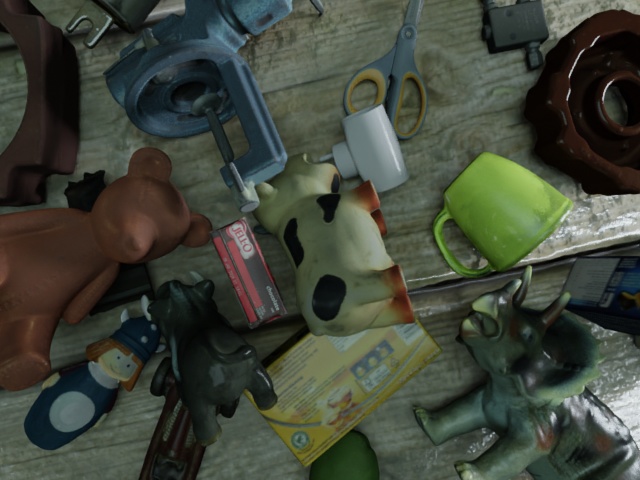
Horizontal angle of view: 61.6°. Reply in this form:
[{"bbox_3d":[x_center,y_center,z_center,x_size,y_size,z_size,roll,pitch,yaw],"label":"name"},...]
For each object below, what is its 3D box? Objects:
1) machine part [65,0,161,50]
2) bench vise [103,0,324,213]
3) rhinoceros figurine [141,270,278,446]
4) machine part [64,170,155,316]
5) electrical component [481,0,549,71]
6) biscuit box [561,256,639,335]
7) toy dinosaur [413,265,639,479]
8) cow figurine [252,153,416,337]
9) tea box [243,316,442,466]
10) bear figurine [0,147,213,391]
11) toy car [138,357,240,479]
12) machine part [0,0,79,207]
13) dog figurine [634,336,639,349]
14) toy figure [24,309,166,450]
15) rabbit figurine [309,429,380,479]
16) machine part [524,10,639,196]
[{"bbox_3d":[-0.161,-0.289,0.518,0.079,0.079,0.243,37,89,-1],"label":"machine part"},{"bbox_3d":[-0.083,-0.142,0.486,0.224,0.128,0.240,-25,71,5],"label":"bench vise"},{"bbox_3d":[-0.106,0.089,0.464,0.073,0.190,0.112,-29,114,-17],"label":"rhinoceros figurine"},{"bbox_3d":[-0.215,0.001,0.532,0.084,0.039,0.138,-14,91,2],"label":"machine part"},{"bbox_3d":[0.200,-0.220,0.557,0.063,0.021,0.094,-13,91,-2],"label":"electrical component"},{"bbox_3d":[0.291,0.051,0.465,0.063,0.202,0.059,26,87,-3],"label":"biscuit box"},{"bbox_3d":[0.235,0.206,0.510,0.192,0.131,0.404,-38,97,-2],"label":"toy dinosaur"},{"bbox_3d":[-0.001,-0.001,0.490,0.127,0.085,0.195,-17,54,2],"label":"cow figurine"},{"bbox_3d":[0.020,0.120,0.522,0.169,0.068,0.098,-37,90,-2],"label":"tea box"},{"bbox_3d":[-0.195,0.016,0.456,0.196,0.132,0.120,-24,120,0],"label":"bear figurine"},{"bbox_3d":[-0.141,0.208,0.524,0.089,0.053,0.202,19,90,1],"label":"toy car"},{"bbox_3d":[-0.340,-0.131,0.505,0.201,0.087,0.201,0,91,-2],"label":"machine part"},{"bbox_3d":[0.382,0.067,0.475,0.121,0.190,0.172,-2,91,-2],"label":"dog figurine"},{"bbox_3d":[-0.213,0.135,0.521,0.154,0.064,0.058,-44,46,-2],"label":"toy figure"},{"bbox_3d":[0.044,0.270,0.510,0.159,0.121,0.170,-39,64,10],"label":"rabbit figurine"},{"bbox_3d":[0.293,-0.132,0.535,0.179,0.056,0.179,0,88,-9],"label":"machine part"}]
